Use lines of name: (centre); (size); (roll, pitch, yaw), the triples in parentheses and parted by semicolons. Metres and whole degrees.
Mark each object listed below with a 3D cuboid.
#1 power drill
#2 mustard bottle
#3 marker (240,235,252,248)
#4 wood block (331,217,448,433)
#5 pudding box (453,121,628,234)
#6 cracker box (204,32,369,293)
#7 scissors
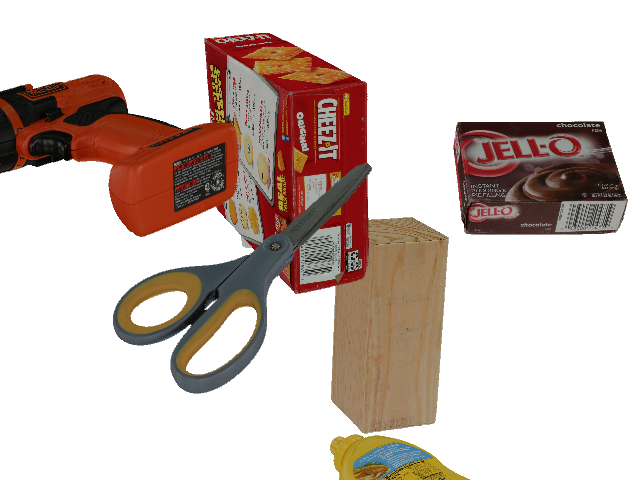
power drill: (-0.164, -0.061, 0.723); (0.188, 0.057, 0.184); (21, 34, 33)
mustard bottle: (0.073, 0.224, 0.965); (0.096, 0.058, 0.192); (-18, 27, -33)
marker: (-0.086, -0.048, 1.172); (0.020, 0.121, 0.020); (-6, 29, 3)
wood block: (0.072, 0.088, 1.133); (0.090, 0.206, 0.091); (-4, 17, -21)
pudding box: (0.157, -0.047, 0.776); (0.113, 0.090, 0.039); (1, -45, -1)
cracker box: (-0.031, -0.074, 0.894); (0.072, 0.164, 0.214); (-10, 24, -20)
scissors: (-0.047, 0.008, 0.624); (0.096, 0.016, 0.201); (11, 44, 18)
